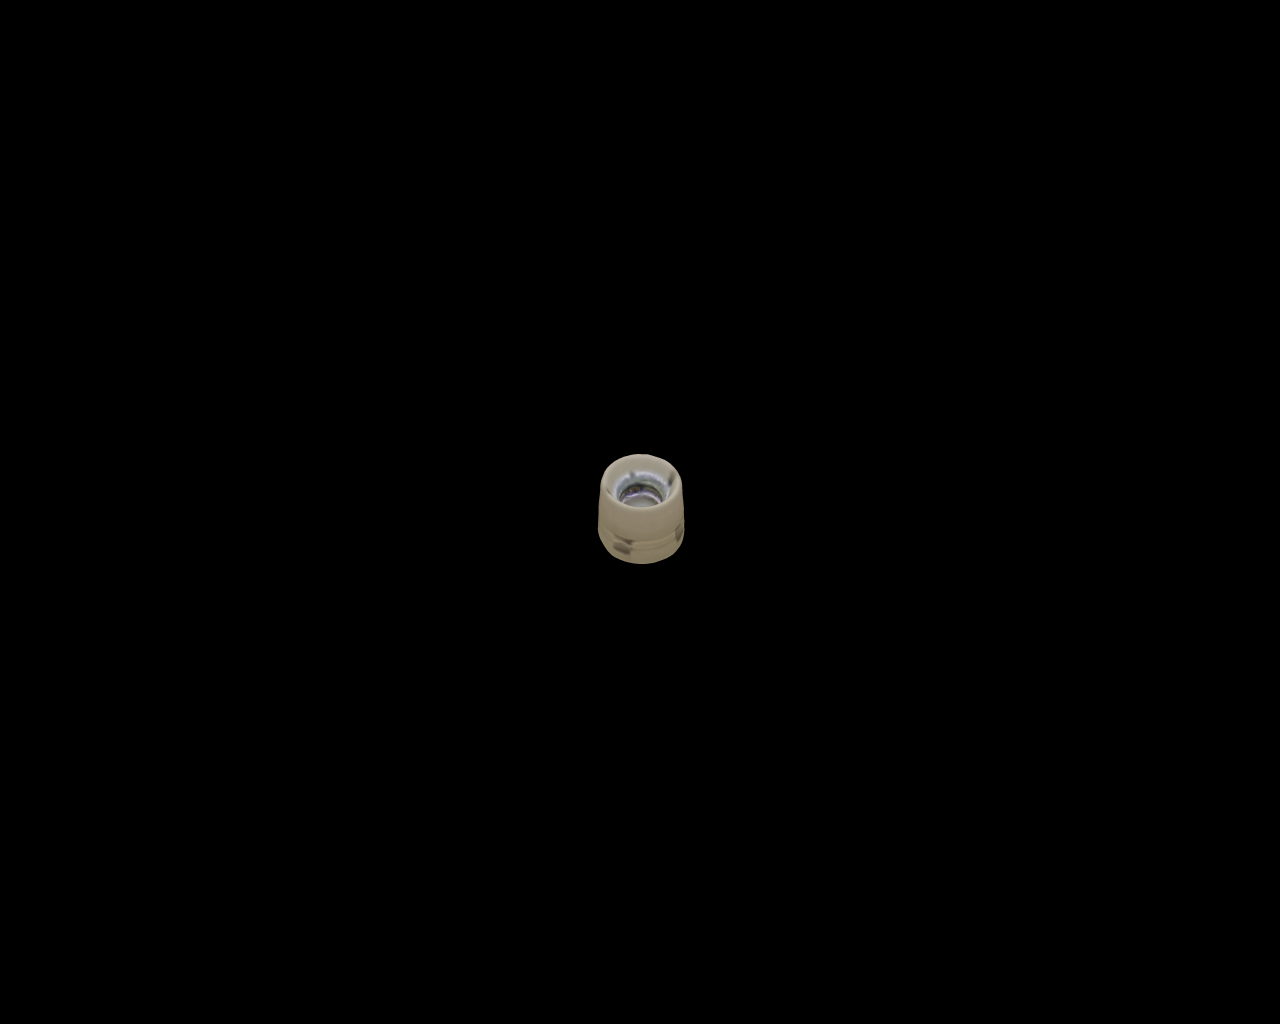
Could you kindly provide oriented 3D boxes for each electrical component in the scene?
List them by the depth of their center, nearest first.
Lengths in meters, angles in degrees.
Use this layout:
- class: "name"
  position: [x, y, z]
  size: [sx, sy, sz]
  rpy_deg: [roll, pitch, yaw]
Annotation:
- class: "electrical component"
  position: [0.001, -0.003, 0.650]
  size: [0.055, 0.055, 0.047]
  rpy_deg: [0, -44, 0]
